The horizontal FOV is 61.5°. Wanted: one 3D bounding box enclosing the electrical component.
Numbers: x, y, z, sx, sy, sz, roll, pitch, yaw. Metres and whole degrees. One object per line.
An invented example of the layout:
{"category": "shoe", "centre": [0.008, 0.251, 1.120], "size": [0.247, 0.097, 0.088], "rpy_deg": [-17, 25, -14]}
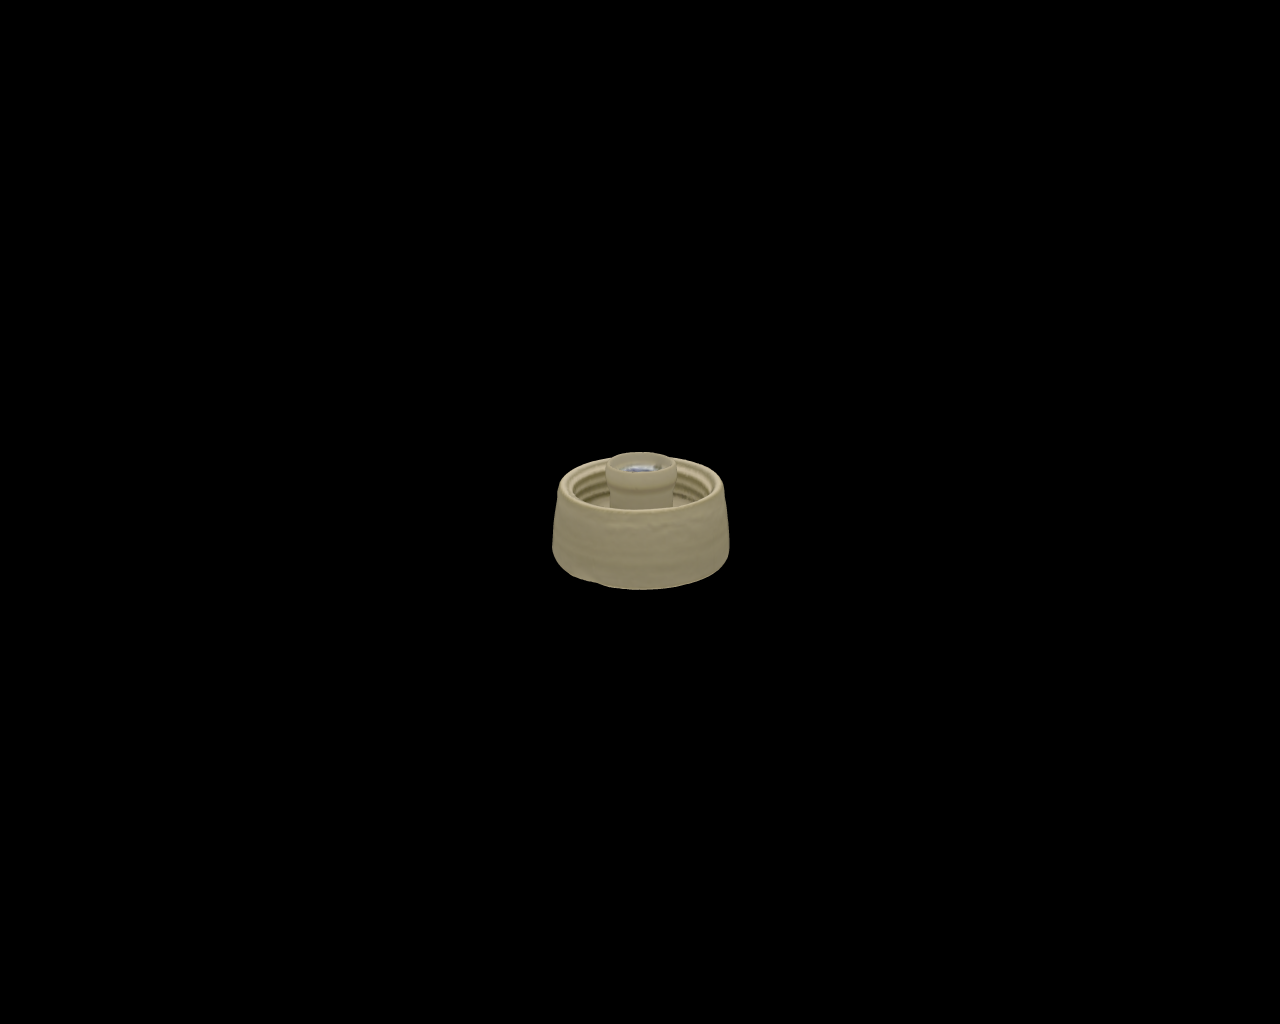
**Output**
{"category": "electrical component", "centre": [0.001, -0.003, 0.650], "size": [0.108, 0.060, 0.108], "rpy_deg": [0, 22, 0]}
